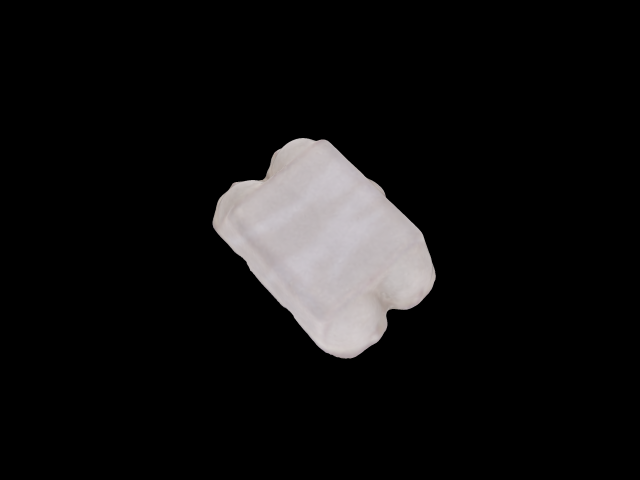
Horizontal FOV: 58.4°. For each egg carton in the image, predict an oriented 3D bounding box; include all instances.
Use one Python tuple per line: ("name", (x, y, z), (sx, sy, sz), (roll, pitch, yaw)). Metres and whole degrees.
("egg carton", (0.004, 0.001, 0.400), (0.107, 0.069, 0.150), (-41, 74, -14))
